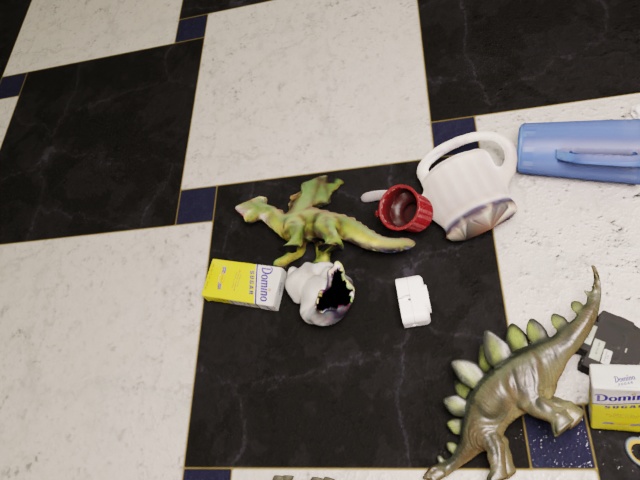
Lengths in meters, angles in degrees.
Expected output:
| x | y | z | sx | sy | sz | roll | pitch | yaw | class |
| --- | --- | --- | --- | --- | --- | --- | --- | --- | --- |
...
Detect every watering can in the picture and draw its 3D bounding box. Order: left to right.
| x | y | z | sx | sy | sz | roll | pitch | yaw | class |
| --- | --- | --- | --- | --- | --- | --- | --- | --- | --- |
| 0.270 | -0.095 | 1.114 | 0.345 | 0.103 | 0.228 | -28 | 62 | 18 | watering can |

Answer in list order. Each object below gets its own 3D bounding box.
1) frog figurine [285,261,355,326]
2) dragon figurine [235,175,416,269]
| x | y | z | sx | sy | sz | roll | pitch | yaw | class |
| --- | --- | --- | --- | --- | --- | --- | --- | --- | --- |
| -0.008 | 0.112 | 1.097 | 0.158 | 0.122 | 0.139 | -9 | 66 | 53 | frog figurine |
| 0.004 | -0.059 | 1.169 | 0.410 | 0.119 | 0.248 | -4 | 55 | 10 | dragon figurine |
